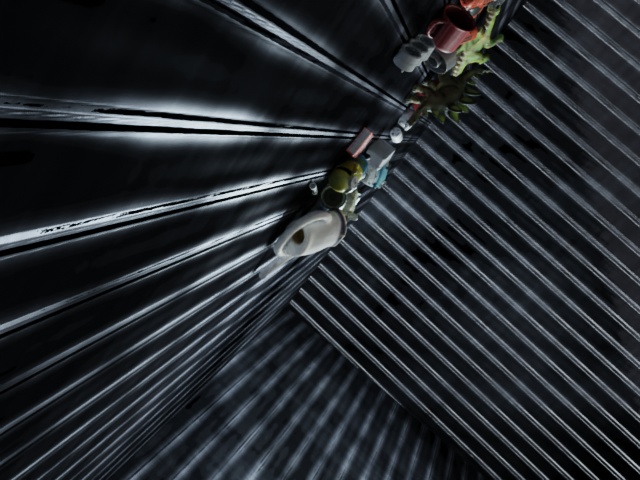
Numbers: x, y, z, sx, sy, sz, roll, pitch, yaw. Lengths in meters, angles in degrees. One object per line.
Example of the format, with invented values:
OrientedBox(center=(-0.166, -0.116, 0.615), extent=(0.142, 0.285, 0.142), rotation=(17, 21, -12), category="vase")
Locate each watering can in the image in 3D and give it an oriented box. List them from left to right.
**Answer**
OrientedBox(center=(-0.052, 0.005, 1.559), extent=(0.226, 0.105, 0.340), rotation=(-15, 157, -37), category="watering can")

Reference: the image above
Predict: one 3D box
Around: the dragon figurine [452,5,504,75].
OrientedBox(center=(0.563, -0.731, 1.966), extent=(0.243, 0.123, 0.404), rotation=(-5, 135, -58), category="dragon figurine")

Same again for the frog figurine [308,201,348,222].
OrientedBox(center=(0.005, -0.086, 1.704), extent=(0.136, 0.122, 0.162), rotation=(-60, -152, 15), category="frog figurine")
